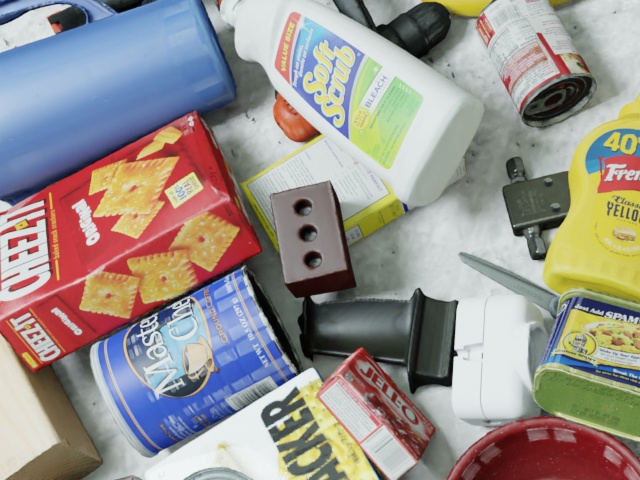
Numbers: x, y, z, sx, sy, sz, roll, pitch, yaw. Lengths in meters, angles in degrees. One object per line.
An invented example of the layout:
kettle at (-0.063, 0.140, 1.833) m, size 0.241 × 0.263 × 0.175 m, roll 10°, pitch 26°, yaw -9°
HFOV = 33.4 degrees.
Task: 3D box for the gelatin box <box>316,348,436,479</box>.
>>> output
gelatin box at (0.044, 0.130, 0.807) m, size 0.030 × 0.073 × 0.089 m, roll -43°, pitch 86°, yaw 19°

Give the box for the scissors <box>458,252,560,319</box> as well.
scissors at (0.193, 0.074, 0.840) m, size 0.202 × 0.016 × 0.096 m, roll 13°, pitch 72°, yaw 20°

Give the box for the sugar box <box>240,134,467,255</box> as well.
sugar box at (0.029, -0.052, 0.919) m, size 0.176 × 0.048 × 0.093 m, roll -30°, pitch 67°, yaw -2°

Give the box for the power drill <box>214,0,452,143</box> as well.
power drill at (0.002, -0.201, 0.981) m, size 0.184 × 0.057 × 0.188 m, roll -35°, pitch 63°, yaw -4°

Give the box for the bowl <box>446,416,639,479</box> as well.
bowl at (0.166, 0.212, 0.767) m, size 0.162 × 0.055 × 0.162 m, roll -5°, pitch 67°, yaw 12°

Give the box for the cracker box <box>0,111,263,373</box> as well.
cracker box at (-0.170, -0.007, 0.902) m, size 0.213 × 0.072 × 0.164 m, roll -27°, pitch 36°, yaw 2°

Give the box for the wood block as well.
wood block at (-0.280, 0.122, 0.901) m, size 0.090 × 0.090 × 0.206 m, roll -35°, pitch 64°, yaw -2°

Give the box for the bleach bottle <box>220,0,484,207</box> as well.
bleach bottle at (0.009, -0.134, 0.888) m, size 0.251 × 0.068 × 0.103 m, roll 36°, pitch 109°, yaw 26°

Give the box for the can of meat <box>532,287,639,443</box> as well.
can of meat at (0.211, 0.090, 0.769) m, size 0.102 × 0.057 × 0.083 m, roll 15°, pitch 45°, yaw 19°

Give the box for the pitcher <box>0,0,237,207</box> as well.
pitcher at (-0.209, -0.145, 0.970) m, size 0.243 × 0.149 × 0.145 m, roll -21°, pitch 52°, yaw 1°

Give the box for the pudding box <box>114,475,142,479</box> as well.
pudding box at (-0.176, 0.253, 0.848) m, size 0.090 × 0.039 × 0.113 m, roll -15°, pitch 65°, yaw 8°

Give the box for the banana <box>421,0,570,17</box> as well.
banana at (0.191, -0.234, 0.961) m, size 0.198 × 0.037 × 0.069 m, roll -18°, pitch 42°, yaw 5°

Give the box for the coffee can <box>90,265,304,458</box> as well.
coffee can at (-0.097, 0.097, 0.857) m, size 0.140 × 0.102 × 0.103 m, roll -28°, pitch 64°, yaw 2°

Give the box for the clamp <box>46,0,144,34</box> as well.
clamp at (-0.187, -0.236, 1.026) m, size 0.171 × 0.120 × 0.039 m, roll -27°, pitch 100°, yaw 6°

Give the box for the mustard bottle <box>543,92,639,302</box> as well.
mustard bottle at (0.243, -0.038, 0.843) m, size 0.096 × 0.058 × 0.191 m, roll 16°, pitch 64°, yaw 8°

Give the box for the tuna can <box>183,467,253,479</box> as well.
tuna can at (-0.071, 0.209, 0.767) m, size 0.086 × 0.033 × 0.086 m, roll -6°, pitch 67°, yaw 15°

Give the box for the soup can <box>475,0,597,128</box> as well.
soup can at (0.182, -0.156, 0.910) m, size 0.068 × 0.068 × 0.102 m, roll -24°, pitch 64°, yaw 4°

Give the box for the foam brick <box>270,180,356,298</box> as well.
foam brick at (-0.006, 0.001, 0.855) m, size 0.053 × 0.051 × 0.078 m, roll -13°, pitch 73°, yaw 5°

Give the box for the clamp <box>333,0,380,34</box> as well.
clamp at (0.010, -0.249, 0.942) m, size 0.210 × 0.036 × 0.164 m, roll 18°, pitch 87°, yaw 25°
